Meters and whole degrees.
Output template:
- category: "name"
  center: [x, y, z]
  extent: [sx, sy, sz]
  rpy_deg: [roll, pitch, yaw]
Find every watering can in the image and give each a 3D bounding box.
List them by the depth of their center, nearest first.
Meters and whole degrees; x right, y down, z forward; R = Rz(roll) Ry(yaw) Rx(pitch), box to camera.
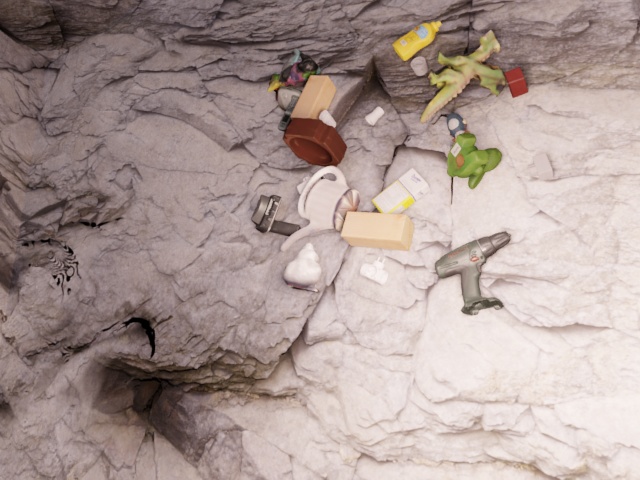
- category: "watering can"
  center: [0.005, -0.090, 1.778]
  extent: [0.226, 0.103, 0.349]
  rpy_deg: [21, 84, 36]

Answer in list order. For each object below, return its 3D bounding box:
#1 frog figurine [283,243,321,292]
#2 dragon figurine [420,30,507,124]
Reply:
- category: "frog figurine"
  center: [-0.053, 0.084, 1.703]
  extent: [0.137, 0.122, 0.161]
  rpy_deg: [-4, 73, 50]
- category: "dragon figurine"
  center: [0.506, -0.544, 1.750]
  extent: [0.243, 0.120, 0.416]
  rpy_deg: [12, 70, 25]
